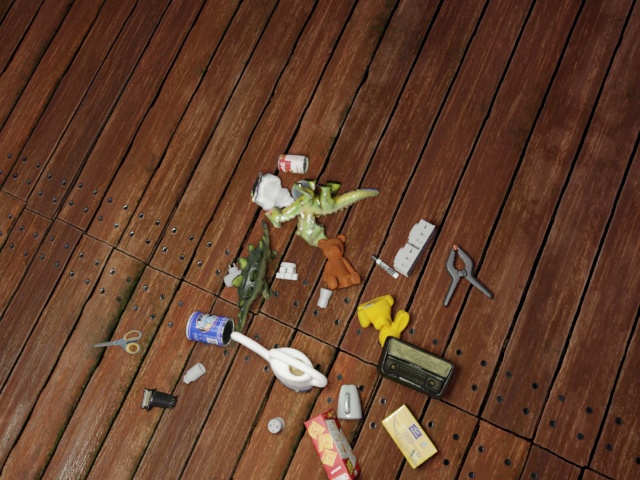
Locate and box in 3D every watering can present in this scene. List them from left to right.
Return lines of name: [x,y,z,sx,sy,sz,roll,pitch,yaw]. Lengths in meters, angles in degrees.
watering can: [-0.128,0.409,1.722,0.349,0.219,0.106,22,64,17]

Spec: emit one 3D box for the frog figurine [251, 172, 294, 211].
frog figurine: [-0.175,-0.177,1.961,0.159,0.121,0.140,17,69,-20]

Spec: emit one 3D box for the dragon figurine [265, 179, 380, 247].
dragon figurine: [0.006,-0.095,1.891,0.410,0.123,0.241,7,100,-5]
